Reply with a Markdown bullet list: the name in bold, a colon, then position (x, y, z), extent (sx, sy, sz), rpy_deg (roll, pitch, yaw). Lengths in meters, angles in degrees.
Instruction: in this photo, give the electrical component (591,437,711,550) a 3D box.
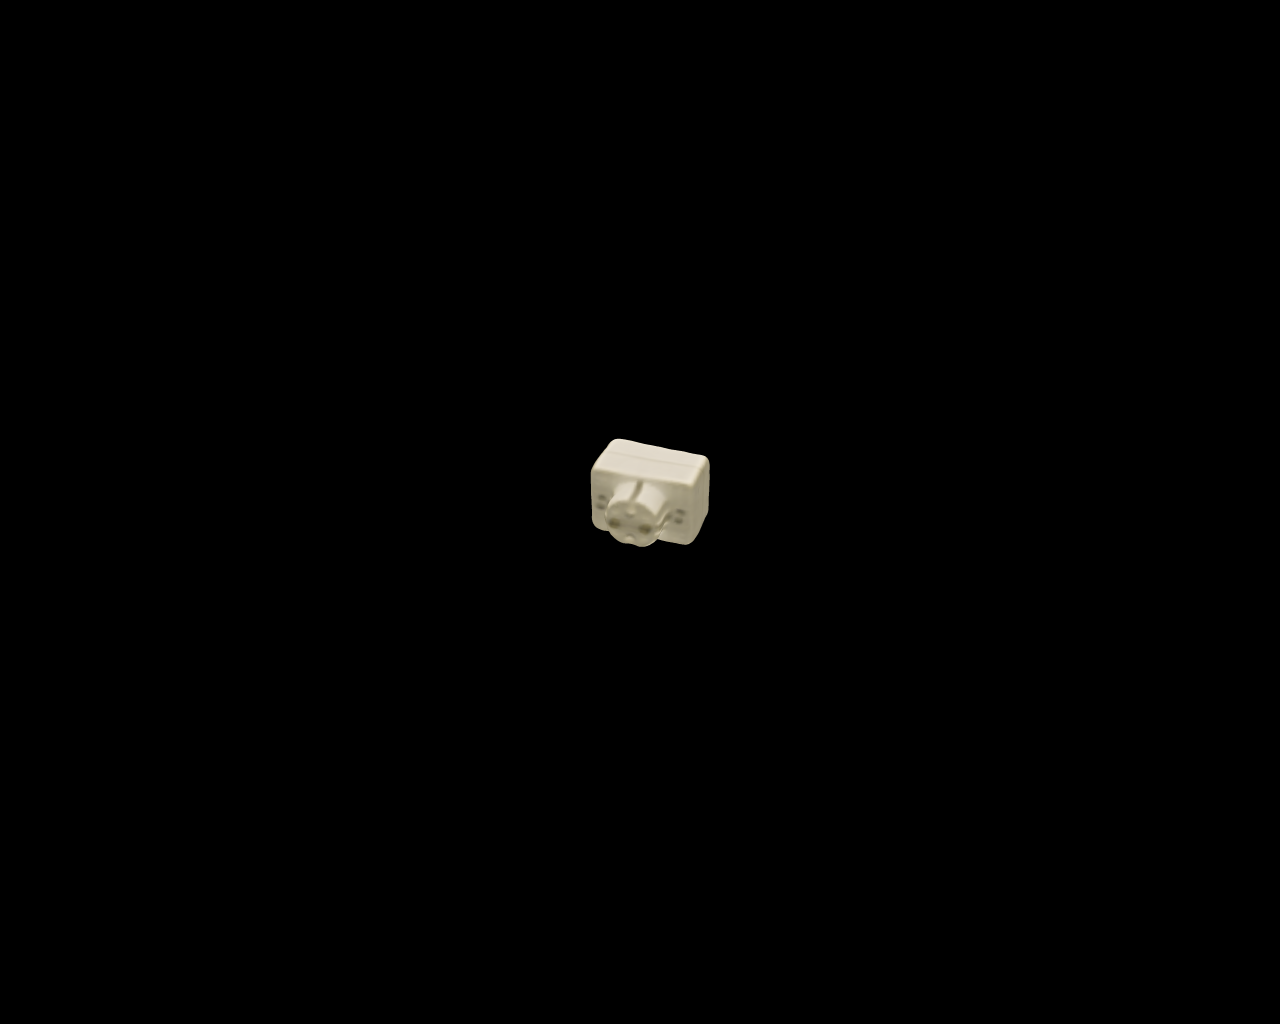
- **electrical component**: position (0.001, -0.003, 0.650), extent (0.066, 0.047, 0.077), rpy_deg (11, 36, 16)
